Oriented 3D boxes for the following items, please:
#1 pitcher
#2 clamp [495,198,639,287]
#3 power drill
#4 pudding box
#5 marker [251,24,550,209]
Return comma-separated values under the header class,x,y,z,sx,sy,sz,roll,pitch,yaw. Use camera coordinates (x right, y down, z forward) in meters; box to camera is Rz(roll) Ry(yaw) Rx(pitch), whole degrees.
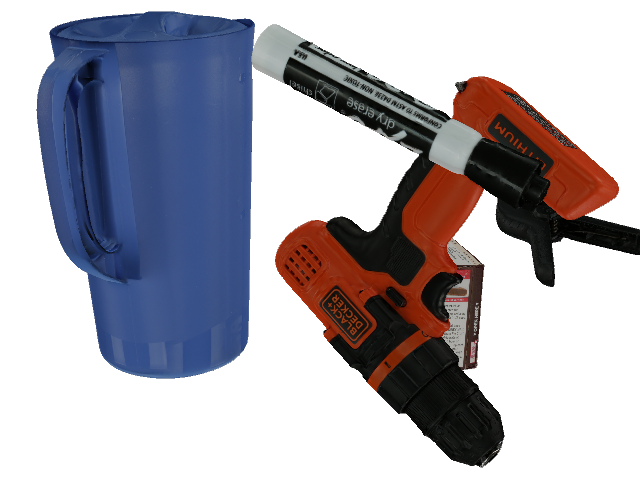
class,x,y,z,sx,sy,sz,roll,pitch,yaw
pitcher,-0.113,-0.030,0.727,0.149,0.243,0.145,-7,20,-16
clamp,0.237,-0.016,1.054,0.120,0.039,0.171,-8,34,-14
power drill,0.082,0.014,0.626,0.184,0.188,0.057,47,19,17
pudding box,0.096,0.046,0.867,0.039,0.090,0.113,-2,15,-13
marker,0.028,-0.045,0.389,0.121,0.020,0.020,30,10,18
